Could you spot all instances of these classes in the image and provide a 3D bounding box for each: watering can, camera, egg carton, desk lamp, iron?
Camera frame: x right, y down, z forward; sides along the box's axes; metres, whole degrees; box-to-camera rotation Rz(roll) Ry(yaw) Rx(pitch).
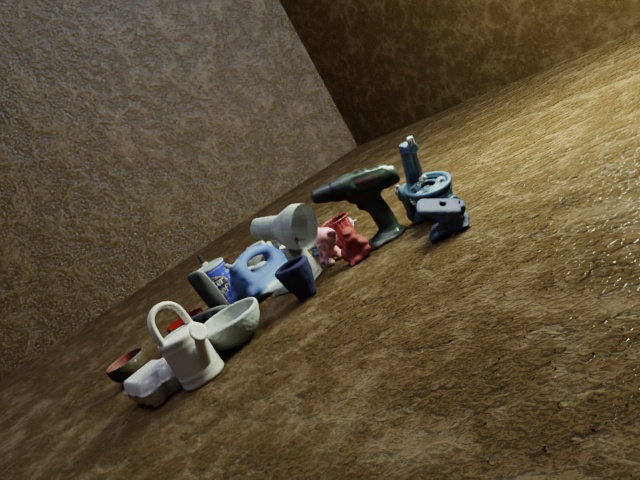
[{"bbox_3d":[-0.293,0.217,1.237,0.172,0.194,0.101,-24,13,25],"label":"watering can"},{"bbox_3d":[-0.176,0.049,1.900,0.137,0.101,0.143,-30,12,2],"label":"camera"},{"bbox_3d":[-0.377,0.324,1.299,0.107,0.069,0.150,-39,15,-37],"label":"egg carton"},{"bbox_3d":[-0.081,0.020,1.509,0.202,0.214,0.118,-20,15,39],"label":"desk lamp"},{"bbox_3d":[-0.174,0.077,1.675,0.118,0.141,0.259,-20,15,39],"label":"iron"}]

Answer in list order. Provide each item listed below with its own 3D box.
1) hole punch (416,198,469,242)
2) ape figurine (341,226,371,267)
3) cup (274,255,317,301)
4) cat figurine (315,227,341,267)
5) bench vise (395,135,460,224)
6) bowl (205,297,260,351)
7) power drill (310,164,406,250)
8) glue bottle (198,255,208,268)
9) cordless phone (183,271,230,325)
[{"bbox_3d":[0.276,-0.062,1.289,0.101,0.091,0.109,-26,12,20],"label":"hole punch"},{"bbox_3d":[0.084,0.009,1.454,0.077,0.092,0.076,-23,14,29],"label":"ape figurine"},{"bbox_3d":[-0.051,0.095,1.411,0.091,0.095,0.118,-28,12,7],"label":"cup"},{"bbox_3d":[0.014,0.006,1.575,0.067,0.118,0.127,-32,12,-12],"label":"cat figurine"},{"bbox_3d":[0.231,-0.144,1.425,0.206,0.220,0.122,-16,19,50],"label":"bench vise"},{"bbox_3d":[-0.205,0.210,1.350,0.167,0.075,0.167,-29,12,7],"label":"bowl"},{"bbox_3d":[0.118,-0.085,1.481,0.229,0.208,0.075,-29,12,2],"label":"power drill"},{"bbox_3d":[-0.335,0.122,1.797,0.078,0.173,0.037,-34,12,-17],"label":"glue bottle"},{"bbox_3d":[-0.301,0.170,1.479,0.147,0.185,0.094,-25,13,22],"label":"cordless phone"}]
